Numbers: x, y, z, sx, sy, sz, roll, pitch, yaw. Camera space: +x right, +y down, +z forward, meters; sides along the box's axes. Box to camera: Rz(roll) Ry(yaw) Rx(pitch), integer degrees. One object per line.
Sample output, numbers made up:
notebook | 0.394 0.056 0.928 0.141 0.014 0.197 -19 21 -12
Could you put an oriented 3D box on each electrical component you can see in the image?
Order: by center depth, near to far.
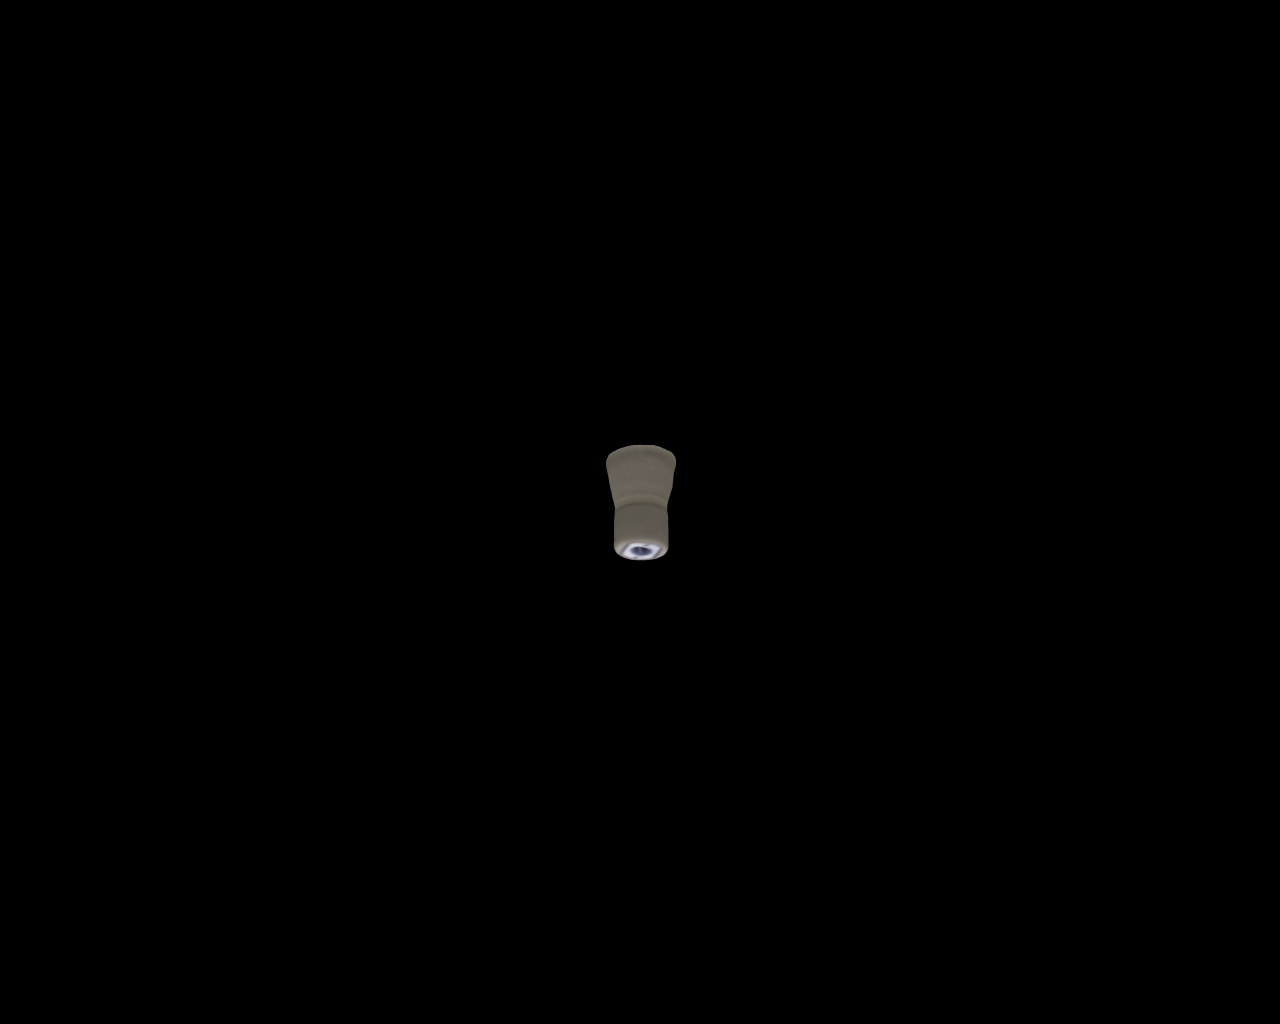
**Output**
electrical component | 0.001 -0.003 0.650 0.044 0.065 0.044 0 -26 0
